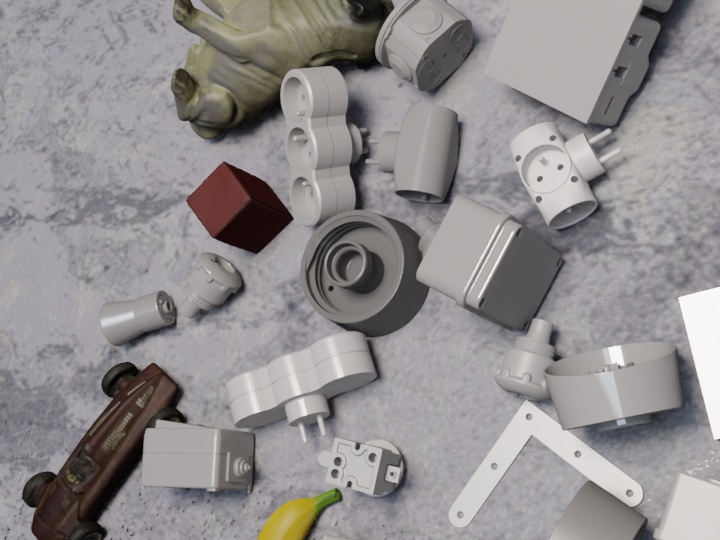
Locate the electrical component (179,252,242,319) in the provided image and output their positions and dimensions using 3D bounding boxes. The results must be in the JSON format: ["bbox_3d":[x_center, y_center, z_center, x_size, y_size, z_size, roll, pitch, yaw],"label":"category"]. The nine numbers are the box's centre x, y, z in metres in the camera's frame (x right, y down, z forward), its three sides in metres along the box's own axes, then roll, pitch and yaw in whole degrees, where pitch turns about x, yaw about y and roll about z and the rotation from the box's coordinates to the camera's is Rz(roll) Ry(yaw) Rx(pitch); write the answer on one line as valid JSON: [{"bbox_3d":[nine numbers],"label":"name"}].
[{"bbox_3d":[-0.145,0.018,1.005,0.062,0.048,0.048,-49,62,16],"label":"electrical component"}]

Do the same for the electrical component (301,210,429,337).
[{"bbox_3d":[0.000,0.000,0.926,0.108,0.060,0.108,-6,76,25],"label":"electrical component"}]

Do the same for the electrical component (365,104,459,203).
[{"bbox_3d":[0.042,-0.102,0.937,0.079,0.044,0.077,6,81,28],"label":"electrical component"}]

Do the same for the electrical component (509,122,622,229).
[{"bbox_3d":[0.172,-0.085,0.869,0.079,0.044,0.077,-30,67,17],"label":"electrical component"}]

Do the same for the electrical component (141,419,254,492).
[{"bbox_3d":[-0.138,0.165,0.956,0.096,0.062,0.061,-4,77,26],"label":"electrical component"}]

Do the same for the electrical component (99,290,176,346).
[{"bbox_3d":[-0.211,0.044,1.034,0.065,0.044,0.044,-17,71,17],"label":"electrical component"}]

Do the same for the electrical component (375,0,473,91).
[{"bbox_3d":[0.057,-0.200,0.934,0.051,0.080,0.080,44,99,22],"label":"electrical component"}]

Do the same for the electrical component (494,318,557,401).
[{"bbox_3d":[0.136,0.070,0.852,0.048,0.048,0.062,13,78,28],"label":"electrical component"}]

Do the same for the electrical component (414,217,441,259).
[{"bbox_3d":[0.070,-0.020,0.906,0.048,0.048,0.062,-47,55,10],"label":"electrical component"}]

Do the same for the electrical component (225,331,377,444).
[{"bbox_3d":[-0.048,0.112,0.929,0.138,0.052,0.073,-24,68,20],"label":"electrical component"}]

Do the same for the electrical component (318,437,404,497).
[{"bbox_3d":[0.007,0.163,0.888,0.066,0.055,0.048,9,82,28],"label":"electrical component"}]

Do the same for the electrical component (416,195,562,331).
[{"bbox_3d":[0.104,-0.003,0.845,0.057,0.113,0.078,28,92,32],"label":"electrical component"}]

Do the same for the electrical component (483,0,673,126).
[{"bbox_3d":[0.190,-0.221,0.856,0.105,0.060,0.186,34,112,32],"label":"electrical component"}]

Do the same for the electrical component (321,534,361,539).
[{"bbox_3d":[-0.005,0.289,0.867,0.074,0.052,0.138,10,78,-5],"label":"electrical component"}]

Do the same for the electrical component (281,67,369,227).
[{"bbox_3d":[-0.023,-0.111,0.959,0.052,0.074,0.138,12,110,54],"label":"electrical component"}]

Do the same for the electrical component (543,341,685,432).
[{"bbox_3d":[0.188,0.084,0.794,0.099,0.099,0.064,-16,78,23],"label":"electrical component"}]

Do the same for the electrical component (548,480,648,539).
[{"bbox_3d":[0.168,0.213,0.770,0.060,0.108,0.108,27,91,23],"label":"electrical component"}]

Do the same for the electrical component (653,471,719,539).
[{"bbox_3d":[0.265,0.181,0.725,0.109,0.109,0.056,16,83,29],"label":"electrical component"}]
